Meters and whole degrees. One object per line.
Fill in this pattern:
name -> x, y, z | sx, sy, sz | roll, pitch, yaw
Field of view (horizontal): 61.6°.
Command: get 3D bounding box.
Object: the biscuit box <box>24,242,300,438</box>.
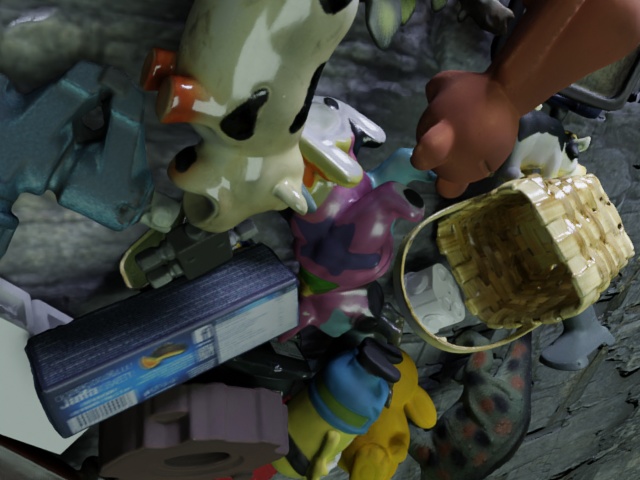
biscuit box -> -0.117, 0.073, 0.426 | 0.203, 0.063, 0.059 | -22, 133, -25

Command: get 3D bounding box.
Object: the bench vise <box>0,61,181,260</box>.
bench vise -> -0.214, -0.012, 0.332 | 0.223, 0.129, 0.240 | 30, 80, -35

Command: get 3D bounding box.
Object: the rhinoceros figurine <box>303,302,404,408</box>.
rhinoceros figurine -> 0.035, 0.155, 0.633 | 0.112, 0.073, 0.190 | 17, 101, 6

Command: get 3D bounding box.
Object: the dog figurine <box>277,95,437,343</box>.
dog figurine -> -0.001, -0.002, 0.505 | 0.191, 0.108, 0.219 | 30, 125, -6

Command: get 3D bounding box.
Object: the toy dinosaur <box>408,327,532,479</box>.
toy dinosaur -> 0.225, 0.270, 0.775 | 0.131, 0.192, 0.404 | 26, 104, -43

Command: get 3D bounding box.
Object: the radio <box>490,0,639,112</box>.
radio -> 0.254, -0.245, 0.485 | 0.073, 0.131, 0.229 | -47, 158, -70

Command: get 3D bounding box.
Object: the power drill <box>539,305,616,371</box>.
power drill -> 0.322, 0.073, 0.750 | 0.232, 0.086, 0.207 | -24, 95, -26

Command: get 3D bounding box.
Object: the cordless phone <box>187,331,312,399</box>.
cordless phone -> -0.113, 0.155, 0.567 | 0.146, 0.089, 0.184 | 26, 114, -43

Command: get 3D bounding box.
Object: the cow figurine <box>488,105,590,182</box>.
cow figurine -> 0.260, -0.111, 0.634 | 0.167, 0.068, 0.098 | -1, 109, -35

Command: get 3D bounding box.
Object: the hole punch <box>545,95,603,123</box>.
hole punch -> 0.303, -0.193, 0.593 | 0.115, 0.092, 0.142 | 5, 112, -40

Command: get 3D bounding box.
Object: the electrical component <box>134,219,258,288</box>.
electrical component -> -0.091, 0.003, 0.407 | 0.094, 0.021, 0.063 | -28, 161, -17

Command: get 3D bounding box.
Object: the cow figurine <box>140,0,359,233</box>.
cow figurine -> -0.040, -0.090, 0.336 | 0.127, 0.086, 0.194 | 11, 119, -35

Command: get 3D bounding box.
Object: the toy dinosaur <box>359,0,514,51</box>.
toy dinosaur -> -0.012, -0.237, 0.344 | 0.471, 0.105, 0.198 | 19, 108, -39

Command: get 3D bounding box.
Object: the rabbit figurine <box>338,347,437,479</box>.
rabbit figurine -> 0.089, 0.227, 0.715 | 0.162, 0.122, 0.173 | 17, 90, -42

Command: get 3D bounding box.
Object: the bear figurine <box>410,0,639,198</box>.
bear figurine -> 0.140, -0.135, 0.421 | 0.196, 0.132, 0.120 | -39, 151, 19

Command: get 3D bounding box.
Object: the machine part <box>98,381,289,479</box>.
machine part -> -0.117, 0.189, 0.509 | 0.179, 0.056, 0.179 | -6, 146, -5

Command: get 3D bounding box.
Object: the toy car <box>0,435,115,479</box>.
toy car -> -0.276, 0.206, 0.483 | 0.089, 0.053, 0.202 | -50, 122, -13

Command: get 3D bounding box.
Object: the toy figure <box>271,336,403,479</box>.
toy figure -> 0.011, 0.177, 0.568 | 0.082, 0.089, 0.180 | -2, 129, -58
